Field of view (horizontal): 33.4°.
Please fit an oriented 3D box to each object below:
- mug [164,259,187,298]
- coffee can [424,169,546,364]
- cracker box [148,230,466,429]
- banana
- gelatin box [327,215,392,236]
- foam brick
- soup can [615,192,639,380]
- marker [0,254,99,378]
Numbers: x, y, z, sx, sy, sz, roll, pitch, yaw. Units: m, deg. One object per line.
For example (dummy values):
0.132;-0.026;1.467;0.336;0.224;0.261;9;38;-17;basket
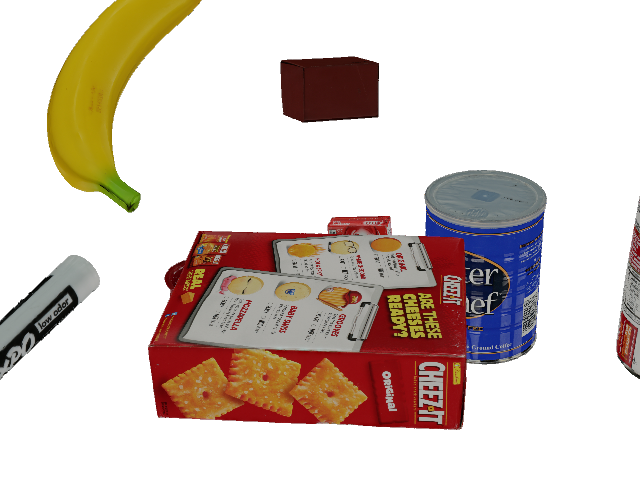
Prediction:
-0.096;0.076;1.023;0.117;0.081;0.093;26;33;37;mug
0.142;0.022;0.937;0.103;0.140;0.103;-2;28;1;coffee can
-0.002;0.062;0.784;0.214;0.072;0.164;2;29;6;cracker box
-0.119;-0.098;0.637;0.069;0.197;0.037;15;-34;-6;banana
0.050;0.015;1.292;0.073;0.089;0.030;0;29;14;gelatin box
0.009;-0.139;0.977;0.078;0.051;0.053;-7;18;-23;foam brick
0.195;0.021;0.560;0.068;0.102;0.068;1;25;-1;soup can
-0.136;0.049;0.440;0.020;0.020;0.121;0;36;39;marker
